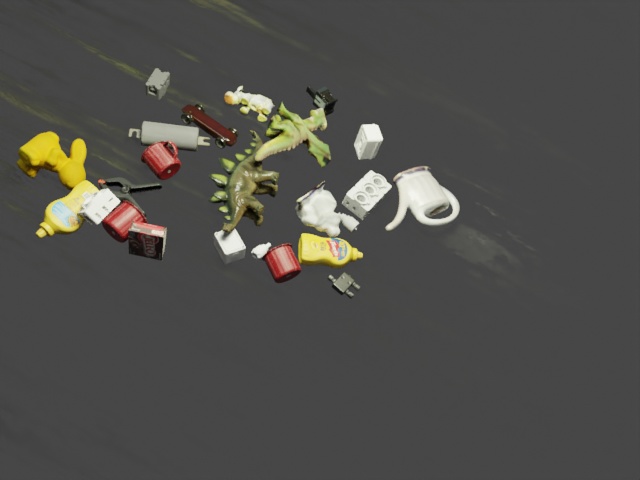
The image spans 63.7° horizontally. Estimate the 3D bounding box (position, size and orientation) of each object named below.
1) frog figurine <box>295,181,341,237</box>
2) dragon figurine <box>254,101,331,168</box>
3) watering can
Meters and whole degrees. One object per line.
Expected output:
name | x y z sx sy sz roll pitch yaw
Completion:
frog figurine | 0.005 -0.080 1.582 0.121 0.140 0.159 -29 -83 43
dragon figurine | -0.064 -0.328 1.706 0.242 0.420 0.120 27 -44 -12
watering can | 0.314 -0.135 1.695 0.228 0.349 0.102 63 -37 24
